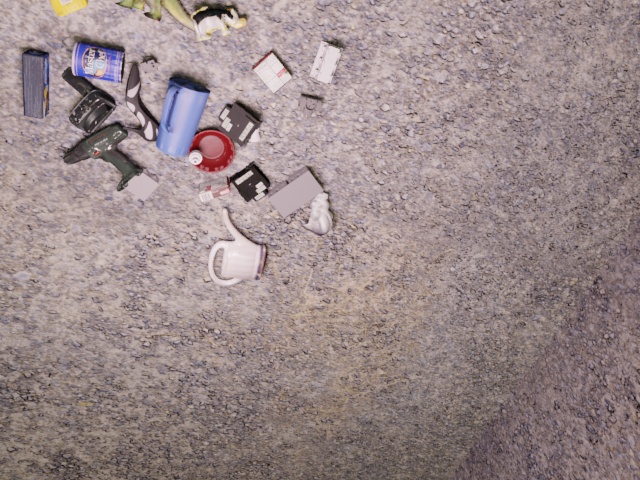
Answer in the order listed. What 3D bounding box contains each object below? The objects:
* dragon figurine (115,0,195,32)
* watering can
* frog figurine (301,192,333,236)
[{"bbox_3d":[-0.500,-0.786,1.511,0.409,0.124,0.239,8,112,-36],"label":"dragon figurine"},{"bbox_3d":[-0.312,0.042,2.006,0.224,0.106,0.341,7,118,-17],"label":"watering can"},{"bbox_3d":[0.006,-0.101,1.998,0.137,0.124,0.158,13,111,-56],"label":"frog figurine"}]
